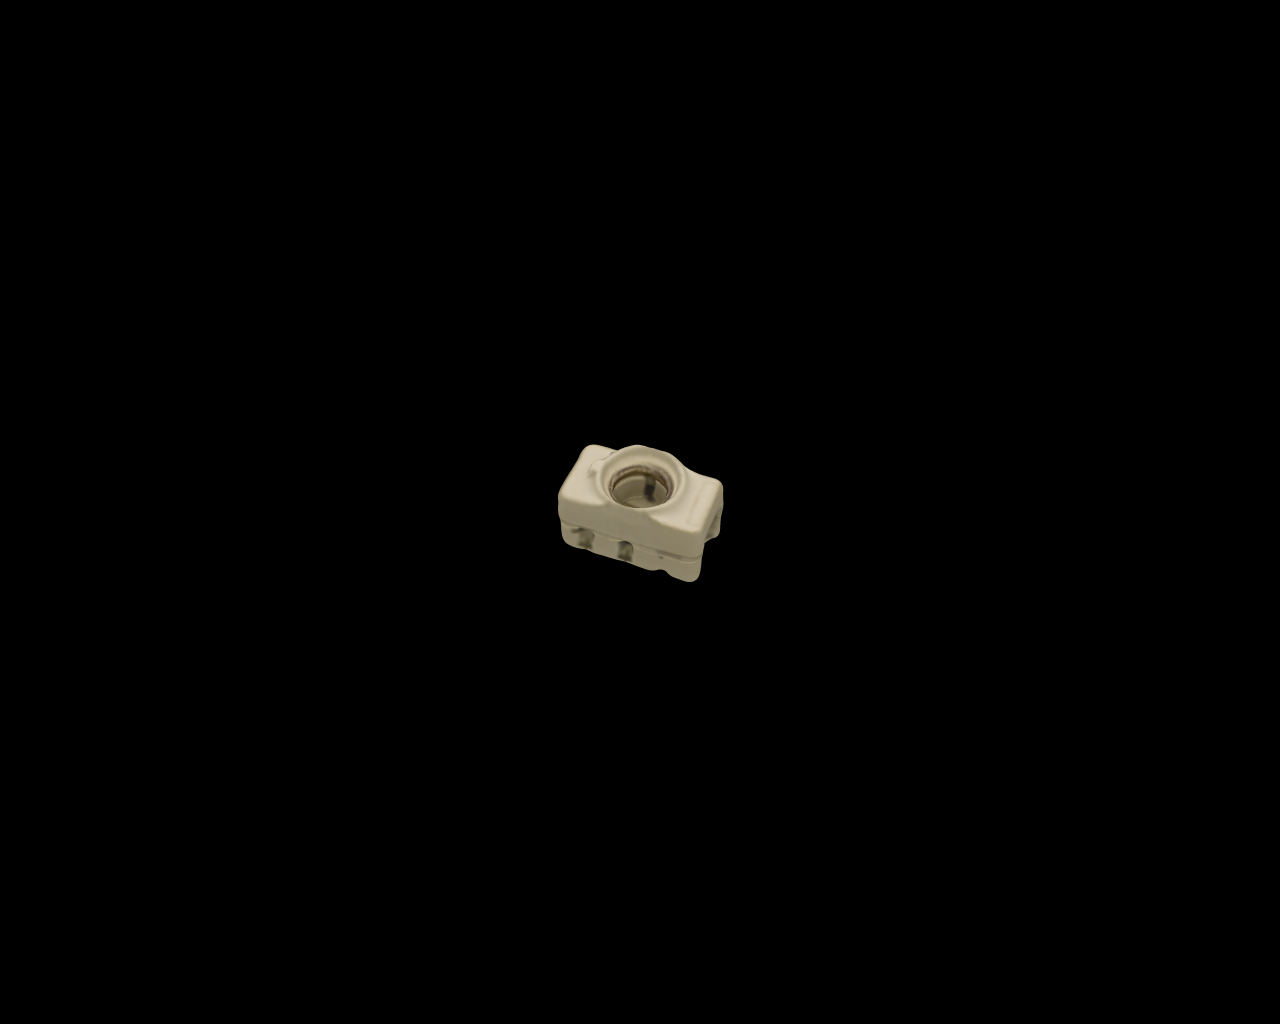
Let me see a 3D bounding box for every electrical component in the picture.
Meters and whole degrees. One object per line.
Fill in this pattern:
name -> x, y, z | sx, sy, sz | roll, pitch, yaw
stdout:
electrical component -> 0.001, -0.003, 0.650 | 0.089, 0.050, 0.055 | 17, -39, 14
